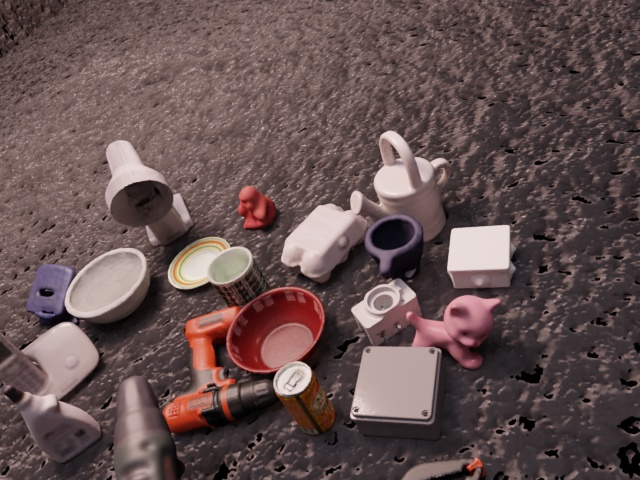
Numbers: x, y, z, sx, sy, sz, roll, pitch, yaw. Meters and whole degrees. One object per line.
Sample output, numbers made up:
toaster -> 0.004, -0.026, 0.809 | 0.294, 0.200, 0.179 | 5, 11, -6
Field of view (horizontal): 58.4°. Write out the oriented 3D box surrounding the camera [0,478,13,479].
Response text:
camera -> -0.418, 0.398, 0.762 | 0.136, 0.101, 0.143 | -3, 45, 23

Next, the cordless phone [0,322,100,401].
cordless phone -> -0.473, 0.184, 0.949 | 0.148, 0.185, 0.093 | -44, 45, -21

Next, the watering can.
watering can -> 0.134, -0.087, 0.936 | 0.100, 0.194, 0.173 | 25, 61, 41

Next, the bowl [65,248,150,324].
bowl -> -0.386, 0.099, 1.081 | 0.167, 0.075, 0.167 | -13, 42, 13

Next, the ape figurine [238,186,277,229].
ape figurine -> -0.129, -0.067, 1.118 | 0.076, 0.092, 0.077 | -31, 41, -7

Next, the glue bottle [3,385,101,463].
glue bottle -> -0.401, 0.262, 0.842 | 0.078, 0.173, 0.037 | -33, 42, -10

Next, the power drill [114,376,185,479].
power drill -> -0.169, 0.296, 0.668 | 0.075, 0.209, 0.229 | -26, 41, -1

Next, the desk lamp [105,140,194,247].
desk lamp -> -0.351, -0.087, 1.153 | 0.118, 0.214, 0.202 | -30, 41, -6

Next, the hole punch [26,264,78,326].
hole punch -> -0.516, 0.109, 1.120 | 0.108, 0.091, 0.101 | 1, 47, 27

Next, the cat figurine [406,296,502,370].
cat figurine -> 0.177, 0.113, 0.764 | 0.127, 0.118, 0.067 | -2, 46, 24

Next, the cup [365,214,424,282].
cup -> 0.122, 0.031, 0.894 | 0.091, 0.095, 0.118 | -2, 46, 24

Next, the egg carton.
egg carton -> 0.009, 0.004, 0.996 | 0.107, 0.070, 0.150 | 20, 58, 39
